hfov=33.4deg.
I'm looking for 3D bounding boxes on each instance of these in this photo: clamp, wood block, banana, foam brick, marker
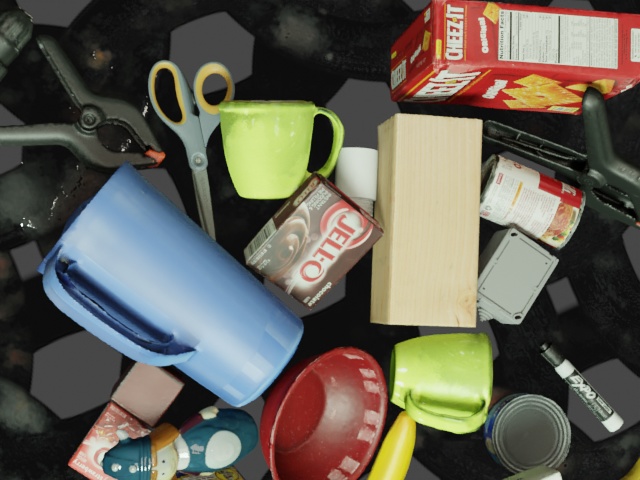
[{"bbox_3d":[-0.239,-0.110,1.054,0.171,0.039,0.120,35,82,-6],"label":"clamp"},{"bbox_3d":[0.106,-0.017,1.081,0.090,0.090,0.206,3,87,-10],"label":"wood block"},{"bbox_3d":[0.048,0.265,1.068,0.037,0.069,0.197,27,76,23],"label":"banana"},{"bbox_3d":[-0.167,0.142,1.032,0.053,0.078,0.051,36,84,-6],"label":"foam brick"},{"bbox_3d":[0.275,-0.076,1.111,0.209,0.165,0.036,41,66,-28],"label":"clamp"},{"bbox_3d":[0.276,0.154,1.135,0.020,0.020,0.121,-43,94,-9],"label":"marker"}]

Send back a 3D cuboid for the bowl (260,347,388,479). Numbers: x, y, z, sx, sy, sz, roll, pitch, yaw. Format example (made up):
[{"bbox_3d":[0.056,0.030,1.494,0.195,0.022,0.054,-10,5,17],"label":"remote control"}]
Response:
[{"bbox_3d":[-0.006,0.175,1.045,0.161,0.055,0.162,-16,113,-42],"label":"bowl"}]

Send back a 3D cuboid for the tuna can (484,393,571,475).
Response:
[{"bbox_3d":[0.215,0.203,1.114,0.086,0.034,0.086,1,86,-9],"label":"tuna can"}]

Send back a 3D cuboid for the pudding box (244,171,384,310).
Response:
[{"bbox_3d":[-0.007,0.001,1.056,0.090,0.039,0.113,37,106,-26],"label":"pudding box"}]

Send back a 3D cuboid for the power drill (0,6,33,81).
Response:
[{"bbox_3d":[-0.396,-0.196,1.024,0.187,0.057,0.184,40,81,-5],"label":"power drill"}]

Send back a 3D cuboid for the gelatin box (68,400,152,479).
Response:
[{"bbox_3d":[-0.189,0.212,1.048,0.089,0.030,0.073,35,82,-6],"label":"gelatin box"}]

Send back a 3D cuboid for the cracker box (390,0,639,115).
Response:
[{"bbox_3d":[0.192,-0.178,1.068,0.213,0.164,0.072,2,84,-10],"label":"cracker box"}]

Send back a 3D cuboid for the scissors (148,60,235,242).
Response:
[{"bbox_3d":[-0.109,-0.095,1.087,0.096,0.016,0.202,-24,91,-10],"label":"scissors"}]

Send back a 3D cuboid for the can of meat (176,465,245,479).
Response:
[{"bbox_3d":[-0.109,0.255,1.016,0.101,0.084,0.057,0,109,-31],"label":"can of meat"}]

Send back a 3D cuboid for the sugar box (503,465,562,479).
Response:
[{"bbox_3d":[0.202,0.311,1.000,0.093,0.048,0.176,-18,95,-12],"label":"sugar box"}]

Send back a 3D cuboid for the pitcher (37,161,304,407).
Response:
[{"bbox_3d":[-0.140,0.054,1.012,0.242,0.145,0.149,40,78,-8],"label":"pitcher"}]

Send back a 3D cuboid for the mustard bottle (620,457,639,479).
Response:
[{"bbox_3d":[0.368,0.265,1.124,0.191,0.058,0.096,-37,91,-10],"label":"mustard bottle"}]

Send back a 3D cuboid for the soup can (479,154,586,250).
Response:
[{"bbox_3d":[0.214,-0.040,1.109,0.102,0.068,0.068,23,83,-4],"label":"soup can"}]
